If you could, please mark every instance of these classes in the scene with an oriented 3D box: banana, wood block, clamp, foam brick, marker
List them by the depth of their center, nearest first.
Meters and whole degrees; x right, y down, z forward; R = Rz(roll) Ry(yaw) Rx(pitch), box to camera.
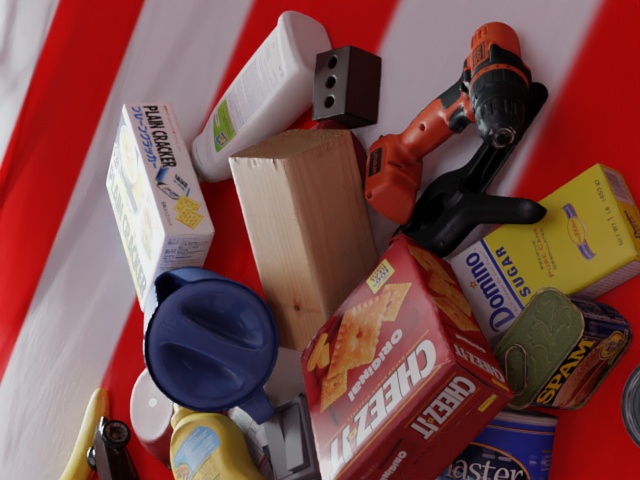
[{"bbox_3d":[0.141,-0.048,1.000,0.210,0.036,0.164,-34,32,48],"label":"clamp"},{"bbox_3d":[-0.008,0.002,1.054,0.091,0.090,0.206,8,118,47],"label":"wood block"},{"bbox_3d":[-0.034,0.256,1.122,0.020,0.020,0.121,-36,73,36],"label":"marker"},{"bbox_3d":[0.029,-0.164,1.152,0.053,0.051,0.078,-6,76,46],"label":"foam brick"},{"bbox_3d":[-0.324,0.293,1.431,0.070,0.037,0.198,45,114,41],"label":"banana"}]

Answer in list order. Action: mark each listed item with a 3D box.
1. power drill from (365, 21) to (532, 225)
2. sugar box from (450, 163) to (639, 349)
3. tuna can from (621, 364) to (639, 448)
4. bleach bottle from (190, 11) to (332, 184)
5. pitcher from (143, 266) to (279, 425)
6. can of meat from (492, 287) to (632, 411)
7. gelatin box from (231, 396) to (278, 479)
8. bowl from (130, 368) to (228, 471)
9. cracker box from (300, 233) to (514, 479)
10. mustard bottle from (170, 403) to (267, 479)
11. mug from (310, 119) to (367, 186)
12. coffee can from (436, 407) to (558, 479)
[{"bbox_3d":[0.120,-0.099,0.991,0.188,0.057,0.184,-43,20,32],"label":"power drill"},{"bbox_3d":[0.198,0.018,0.931,0.176,0.048,0.093,-36,56,34],"label":"sugar box"},{"bbox_3d":[0.278,0.130,0.828,0.086,0.033,0.086,-14,70,44],"label":"tuna can"},{"bbox_3d":[-0.084,-0.152,1.264,0.251,0.068,0.102,-40,50,37],"label":"bleach bottle"},{"bbox_3d":[-0.123,0.102,1.149,0.243,0.145,0.149,-159,76,-77],"label":"pitcher"},{"bbox_3d":[0.199,0.094,0.884,0.102,0.083,0.057,-58,46,20],"label":"can of meat"},{"bbox_3d":[-0.071,0.221,1.184,0.073,0.030,0.089,37,108,44],"label":"gelatin box"},{"bbox_3d":[-0.181,0.200,1.288,0.162,0.055,0.162,-14,71,44],"label":"bowl"},{"bbox_3d":[0.062,0.114,0.913,0.164,0.072,0.214,-51,21,18],"label":"cracker box"},{"bbox_3d":[-0.115,0.247,1.157,0.096,0.058,0.192,-54,49,22],"label":"mustard bottle"},{"bbox_3d":[0.004,-0.065,1.137,0.082,0.093,0.117,-31,88,33],"label":"mug"},{"bbox_3d":[0.141,0.211,0.905,0.103,0.102,0.140,5,84,47],"label":"coffee can"}]
